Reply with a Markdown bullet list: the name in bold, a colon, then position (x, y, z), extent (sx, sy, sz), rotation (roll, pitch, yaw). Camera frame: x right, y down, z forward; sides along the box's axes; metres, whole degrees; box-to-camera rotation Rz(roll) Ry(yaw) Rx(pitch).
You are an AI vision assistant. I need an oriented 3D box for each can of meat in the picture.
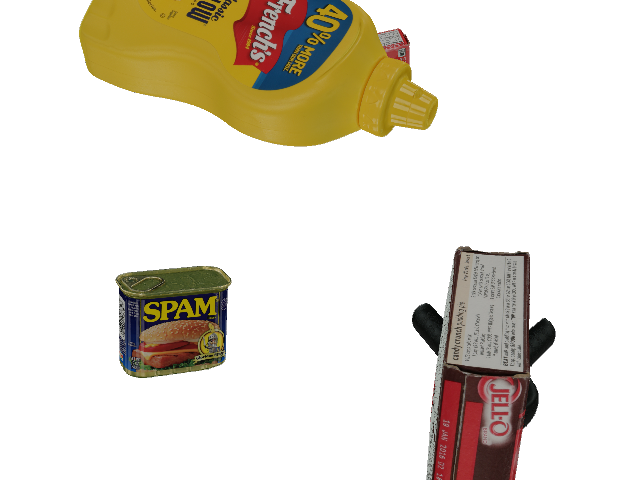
- **can of meat**: position (-0.135, 0.074, 0.980), extent (0.102, 0.084, 0.057), rotation (-5, 20, -23)

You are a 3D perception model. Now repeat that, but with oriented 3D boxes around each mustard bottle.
- **mustard bottle**: position (-0.027, -0.100, 0.577), extent (0.192, 0.096, 0.058), rotation (23, -33, 16)

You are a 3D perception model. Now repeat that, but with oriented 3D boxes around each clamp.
- **clamp**: position (0.141, 0.105, 0.851), extent (0.120, 0.039, 0.171), rotation (-2, 32, -1)

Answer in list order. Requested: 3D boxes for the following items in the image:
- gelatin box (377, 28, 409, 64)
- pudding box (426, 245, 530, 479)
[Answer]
- **gelatin box**: position (0.036, -0.145, 0.957), extent (0.089, 0.030, 0.073), rotation (-13, -42, -6)
- **pudding box**: position (0.070, 0.066, 0.471), extent (0.039, 0.090, 0.113), rotation (7, 26, 6)
